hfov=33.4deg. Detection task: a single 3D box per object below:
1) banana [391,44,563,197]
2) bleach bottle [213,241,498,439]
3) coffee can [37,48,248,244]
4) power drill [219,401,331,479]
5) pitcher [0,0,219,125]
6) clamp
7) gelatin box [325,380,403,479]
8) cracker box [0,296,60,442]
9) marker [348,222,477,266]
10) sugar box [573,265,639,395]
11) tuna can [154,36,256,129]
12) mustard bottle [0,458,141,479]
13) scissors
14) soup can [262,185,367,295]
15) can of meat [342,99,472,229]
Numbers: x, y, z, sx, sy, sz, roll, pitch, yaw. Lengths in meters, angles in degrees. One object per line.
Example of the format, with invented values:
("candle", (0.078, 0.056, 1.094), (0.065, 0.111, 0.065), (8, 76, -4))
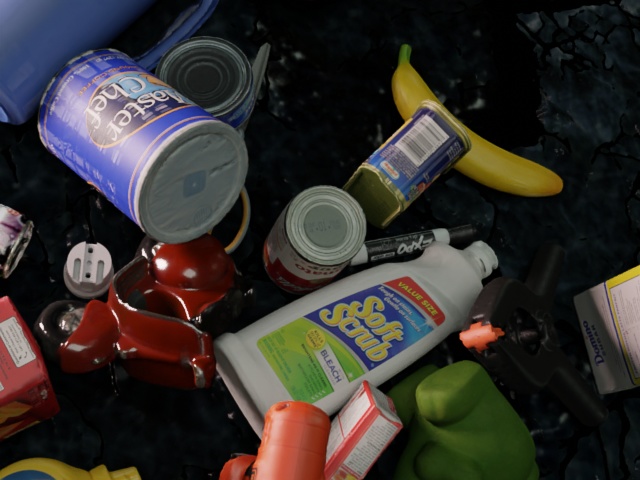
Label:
("banana", (0.131, -0.095, 0.961), (0.198, 0.037, 0.069), (43, 71, 1))
("bleach bottle", (0.040, 0.065, 0.885), (0.250, 0.068, 0.102), (-30, 85, -20))
("coffee can", (-0.139, -0.075, 0.831), (0.102, 0.103, 0.140), (-40, 54, -19))
("power drill", (-0.042, 0.216, 0.760), (0.057, 0.188, 0.184), (16, 71, -10))
("pitcher", (-0.199, -0.206, 0.881), (0.149, 0.145, 0.242), (36, 74, 12))
("clamp", (0.177, 0.086, 0.867), (0.209, 0.036, 0.164), (-6, 76, -58))
("gelatin box", (0.026, 0.150, 0.801), (0.030, 0.089, 0.073), (37, 92, -5))
("cracker box", (-0.292, 0.133, 0.740), (0.213, 0.164, 0.072), (-28, 81, -18))
("marker", (0.081, 0.003, 0.934), (0.121, 0.020, 0.020), (-11, 78, -15))
("sugar box", (0.274, 0.069, 0.874), (0.048, 0.176, 0.093), (-10, 78, -13))
("tuna can", (-0.098, -0.131, 0.911), (0.086, 0.034, 0.086), (0, 66, 0))
("mustard bottle", (-0.222, 0.216, 0.788), (0.191, 0.058, 0.096), (-22, 78, -17))
("scissors", (-0.095, -0.084, 0.920), (0.096, 0.016, 0.202), (6, 74, -11))
("soup can", (-0.006, 0.001, 0.871), (0.068, 0.102, 0.068), (3, 74, -12))
("can of meat", (0.071, -0.061, 0.906), (0.057, 0.102, 0.084), (46, 73, 2))
